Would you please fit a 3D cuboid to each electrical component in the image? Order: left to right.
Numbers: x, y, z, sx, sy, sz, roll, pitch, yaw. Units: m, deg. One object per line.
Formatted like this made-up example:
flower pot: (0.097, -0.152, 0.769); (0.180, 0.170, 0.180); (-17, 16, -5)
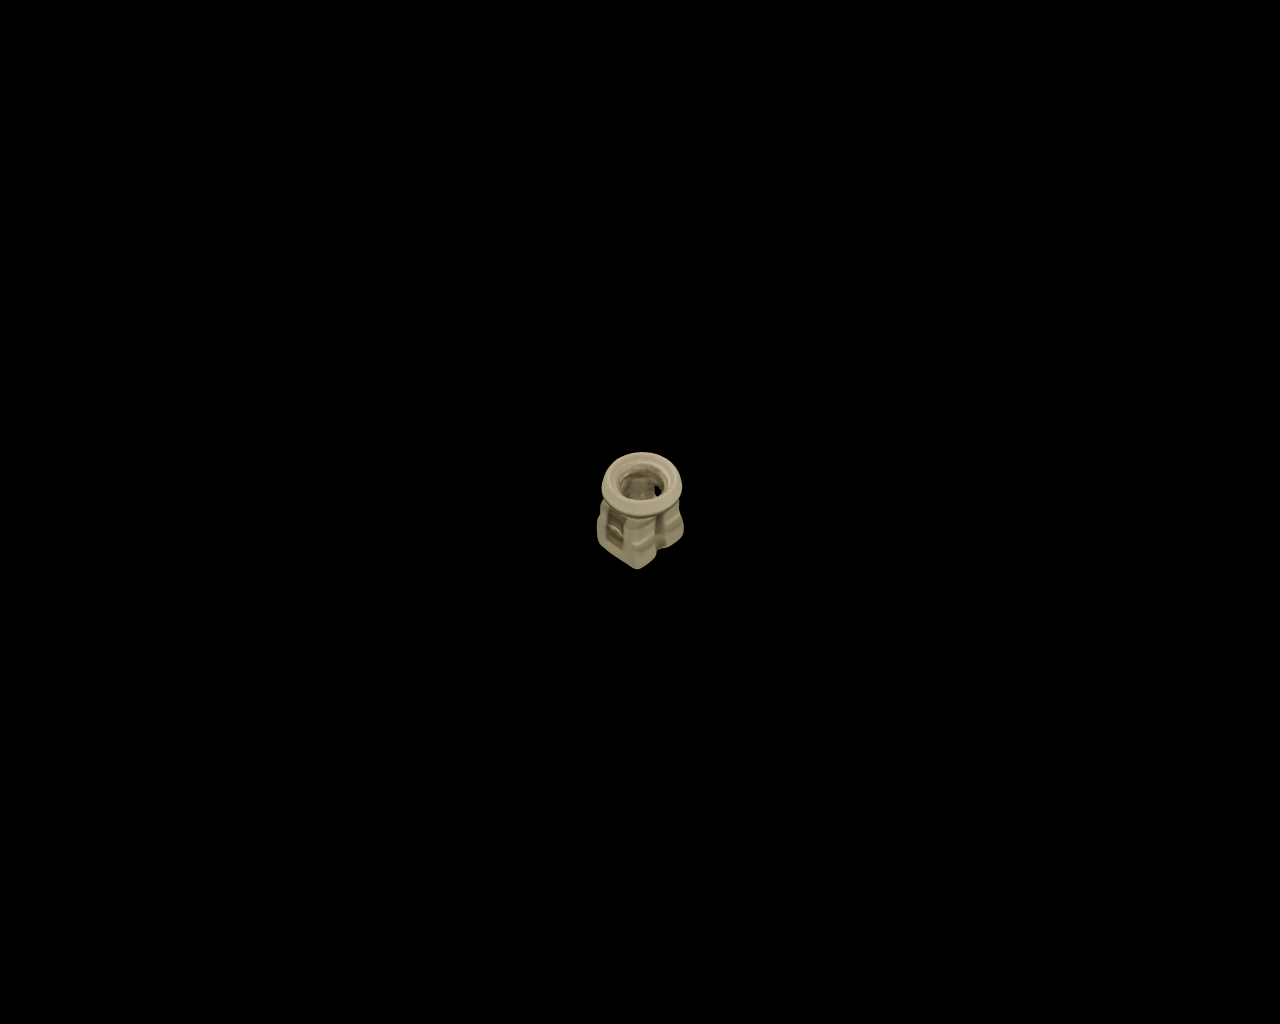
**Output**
electrical component: (0.001, -0.003, 0.650); (0.048, 0.055, 0.066); (33, 54, 29)
